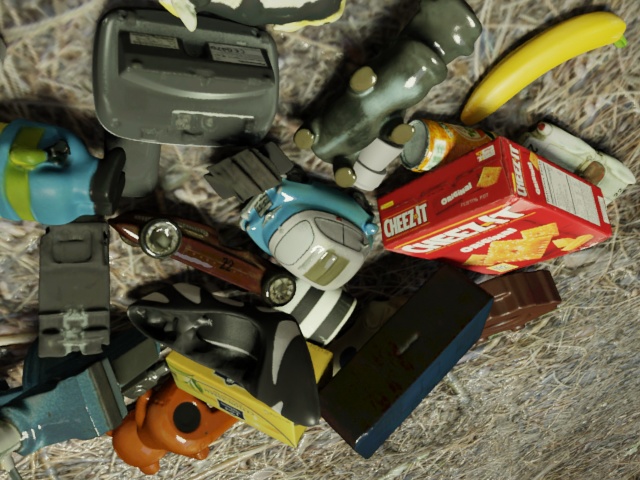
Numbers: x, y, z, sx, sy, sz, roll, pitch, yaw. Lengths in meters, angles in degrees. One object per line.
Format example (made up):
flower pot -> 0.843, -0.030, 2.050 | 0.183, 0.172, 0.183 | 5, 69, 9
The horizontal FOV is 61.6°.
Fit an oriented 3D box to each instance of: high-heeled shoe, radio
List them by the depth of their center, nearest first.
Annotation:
high-heeled shoe -> -0.105, 0.109, 0.539 | 0.145, 0.249, 0.086 | -1, 109, -27
radio -> 0.101, 0.146, 0.633 | 0.229, 0.073, 0.131 | -42, 152, -14

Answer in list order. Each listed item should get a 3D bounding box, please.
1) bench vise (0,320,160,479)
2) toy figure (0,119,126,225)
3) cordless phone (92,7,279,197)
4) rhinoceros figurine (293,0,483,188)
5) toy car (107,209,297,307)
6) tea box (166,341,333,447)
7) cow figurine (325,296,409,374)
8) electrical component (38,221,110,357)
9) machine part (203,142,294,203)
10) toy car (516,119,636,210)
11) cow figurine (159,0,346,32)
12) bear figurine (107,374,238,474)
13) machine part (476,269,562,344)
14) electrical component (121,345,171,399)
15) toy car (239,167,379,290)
bench vise -> -0.289, 0.164, 0.560 | 0.241, 0.224, 0.128 | -14, 110, 21
toy figure -> -0.247, -0.053, 0.411 | 0.180, 0.089, 0.082 | 10, 123, -8
cordless phone -> -0.118, -0.097, 0.466 | 0.146, 0.089, 0.184 | -1, 143, -24
rhinoceros figurine -> 0.058, -0.130, 0.476 | 0.073, 0.112, 0.190 | 42, 124, -11
toy car -> -0.112, 0.015, 0.546 | 0.202, 0.089, 0.053 | 29, 84, -32
tea box -> -0.079, 0.151, 0.625 | 0.170, 0.098, 0.068 | 19, 138, 19
cow figurine -> 0.051, 0.158, 0.759 | 0.127, 0.086, 0.195 | 14, 127, -40
electrical component -> -0.224, 0.042, 0.498 | 0.058, 0.134, 0.114 | 2, 87, -21
machine part -> -0.064, -0.061, 0.479 | 0.084, 0.139, 0.039 | -19, 101, -2
toy car -> 0.309, -0.086, 0.658 | 0.201, 0.056, 0.073 | 14, 124, -33
cow figurine -> -0.061, -0.195, 0.395 | 0.167, 0.068, 0.098 | -13, 141, -10
bear figurine -> -0.200, 0.241, 0.725 | 0.132, 0.120, 0.196 | -44, -175, -41
machine part -> 0.249, 0.099, 0.765 | 0.179, 0.056, 0.179 | -15, 157, -6
electrical component -> -0.223, 0.161, 0.658 | 0.094, 0.063, 0.021 | -33, 135, 10
toy car -> -0.001, -0.002, 0.574 | 0.161, 0.103, 0.109 | 27, 116, -41
